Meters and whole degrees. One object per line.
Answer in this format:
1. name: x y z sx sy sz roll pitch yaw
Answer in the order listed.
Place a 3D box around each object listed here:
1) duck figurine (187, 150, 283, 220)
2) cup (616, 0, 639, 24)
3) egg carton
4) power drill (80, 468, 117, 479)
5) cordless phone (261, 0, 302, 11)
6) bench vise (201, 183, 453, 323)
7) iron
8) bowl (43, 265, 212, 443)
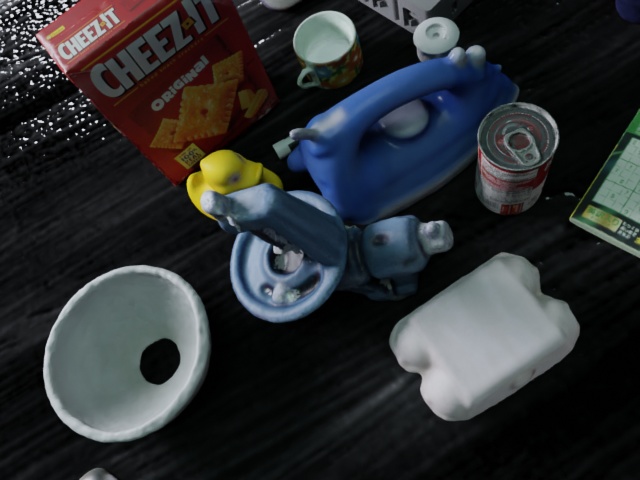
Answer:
1. duck figurine: -0.098 -0.064 0.609 0.104 0.086 0.077 3 70 14
2. cup: 0.348 -0.283 0.591 0.091 0.095 0.118 26 77 20
3. egg carton: 0.144 0.085 0.507 0.150 0.069 0.107 -35 66 -2
4. power drill: -0.228 0.234 0.455 0.229 0.209 0.076 29 78 21
5. cordless phone: -0.042 -0.377 0.664 0.147 0.185 0.094 -38 66 -4
6. bench vise: 0.000 -0.008 0.492 0.207 0.220 0.121 -25 66 2
7. iron: 0.088 -0.123 0.561 0.258 0.142 0.118 -30 66 0
8. bowl: -0.175 0.114 0.563 0.167 0.075 0.167 -4 68 11
